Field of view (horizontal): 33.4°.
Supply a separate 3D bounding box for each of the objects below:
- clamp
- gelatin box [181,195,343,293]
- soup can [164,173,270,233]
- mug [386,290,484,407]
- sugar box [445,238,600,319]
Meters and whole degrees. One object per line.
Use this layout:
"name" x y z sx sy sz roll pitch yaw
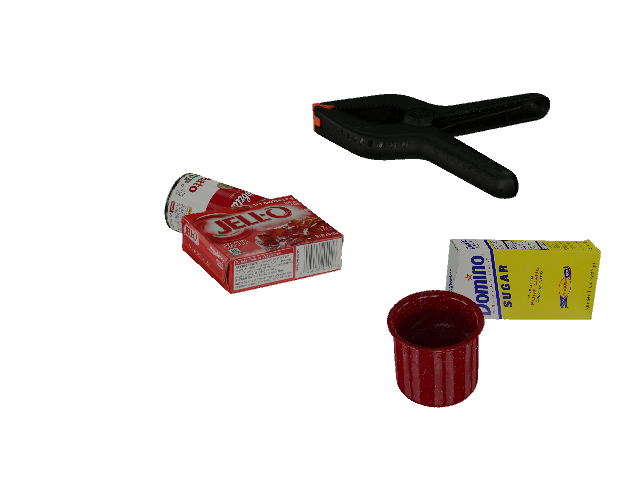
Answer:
"clamp" 0.097 -0.101 0.947 0.210 0.036 0.164 13 36 23
"gelatin box" -0.040 0.001 0.726 0.089 0.030 0.073 -11 30 -28
"soup can" -0.107 -0.027 1.145 0.102 0.068 0.068 20 8 24
"mug" 0.117 0.101 1.053 0.093 0.081 0.117 7 37 18
"sugar box" 0.242 0.047 1.287 0.176 0.093 0.048 -1 20 -8
